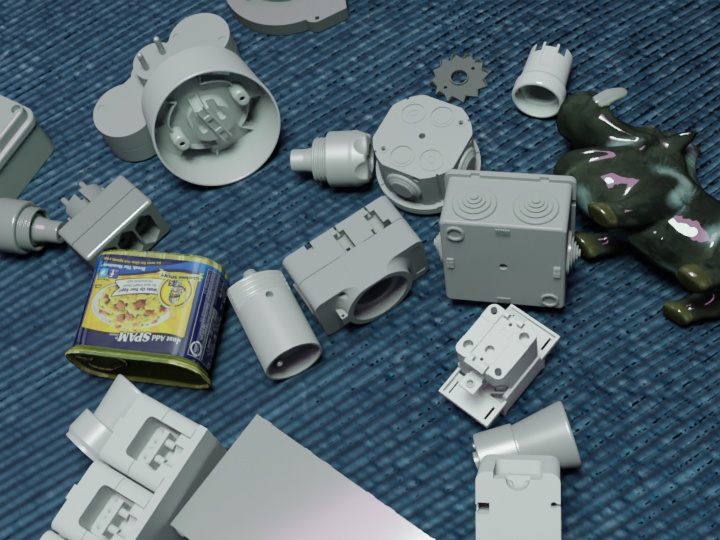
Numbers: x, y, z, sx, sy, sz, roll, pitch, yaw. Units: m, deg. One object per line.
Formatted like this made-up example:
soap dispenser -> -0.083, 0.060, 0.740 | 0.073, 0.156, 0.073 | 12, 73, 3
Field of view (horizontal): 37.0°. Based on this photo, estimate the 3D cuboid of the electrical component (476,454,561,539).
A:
electrical component -> 0.097, 0.161, 0.656 | 0.050, 0.056, 0.089 | 0, 93, 10

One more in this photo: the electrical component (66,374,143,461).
electrical component -> -0.171, 0.108, 0.753 | 0.045, 0.045, 0.055 | 36, 75, 24

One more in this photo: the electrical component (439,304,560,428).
electrical component -> 0.093, 0.059, 0.718 | 0.042, 0.063, 0.081 | 35, 74, 23

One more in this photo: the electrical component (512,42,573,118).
electrical component -> 0.142, -0.147, 0.828 | 0.040, 0.040, 0.046 | 13, 60, 16

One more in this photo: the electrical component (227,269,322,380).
electrical component -> -0.064, 0.033, 0.771 | 0.043, 0.043, 0.081 | -28, 62, -4

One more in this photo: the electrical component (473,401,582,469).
electrical component -> 0.106, 0.115, 0.699 | 0.065, 0.044, 0.044 | -18, 61, 7

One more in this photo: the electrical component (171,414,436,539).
electrical component -> -0.029, 0.175, 0.682 | 0.150, 0.061, 0.089 | 31, 73, 23

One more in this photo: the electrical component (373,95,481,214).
electrical component -> 0.050, -0.087, 0.807 | 0.080, 0.051, 0.080 | -4, 62, 8

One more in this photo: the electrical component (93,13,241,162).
electrical component -> -0.160, -0.158, 0.870 | 0.052, 0.073, 0.138 | 36, 75, 24

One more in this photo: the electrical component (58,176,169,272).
electrical component -> -0.201, -0.041, 0.833 | 0.077, 0.047, 0.065 | 39, 76, 25

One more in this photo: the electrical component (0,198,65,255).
electrical component -> -0.262, -0.033, 0.843 | 0.062, 0.043, 0.043 | 8, 65, 13

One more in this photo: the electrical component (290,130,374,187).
electrical component -> -0.022, -0.085, 0.824 | 0.062, 0.043, 0.043 | -1, 63, 11

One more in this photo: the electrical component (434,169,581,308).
electrical component -> 0.101, -0.019, 0.737 | 0.100, 0.099, 0.048 | 5, 51, 13

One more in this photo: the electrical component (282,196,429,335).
electrical component -> 0.000, 0.000, 0.772 | 0.089, 0.050, 0.055 | -33, 62, -7

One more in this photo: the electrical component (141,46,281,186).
electrical component -> -0.117, -0.120, 0.832 | 0.099, 0.099, 0.064 | -29, 55, -5

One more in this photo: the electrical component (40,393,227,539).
electrical component -> -0.151, 0.165, 0.694 | 0.062, 0.089, 0.150 | 25, 70, 21

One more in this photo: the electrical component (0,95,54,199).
electrical component -> -0.317, -0.089, 0.874 | 0.078, 0.057, 0.113 | 25, 70, 21
